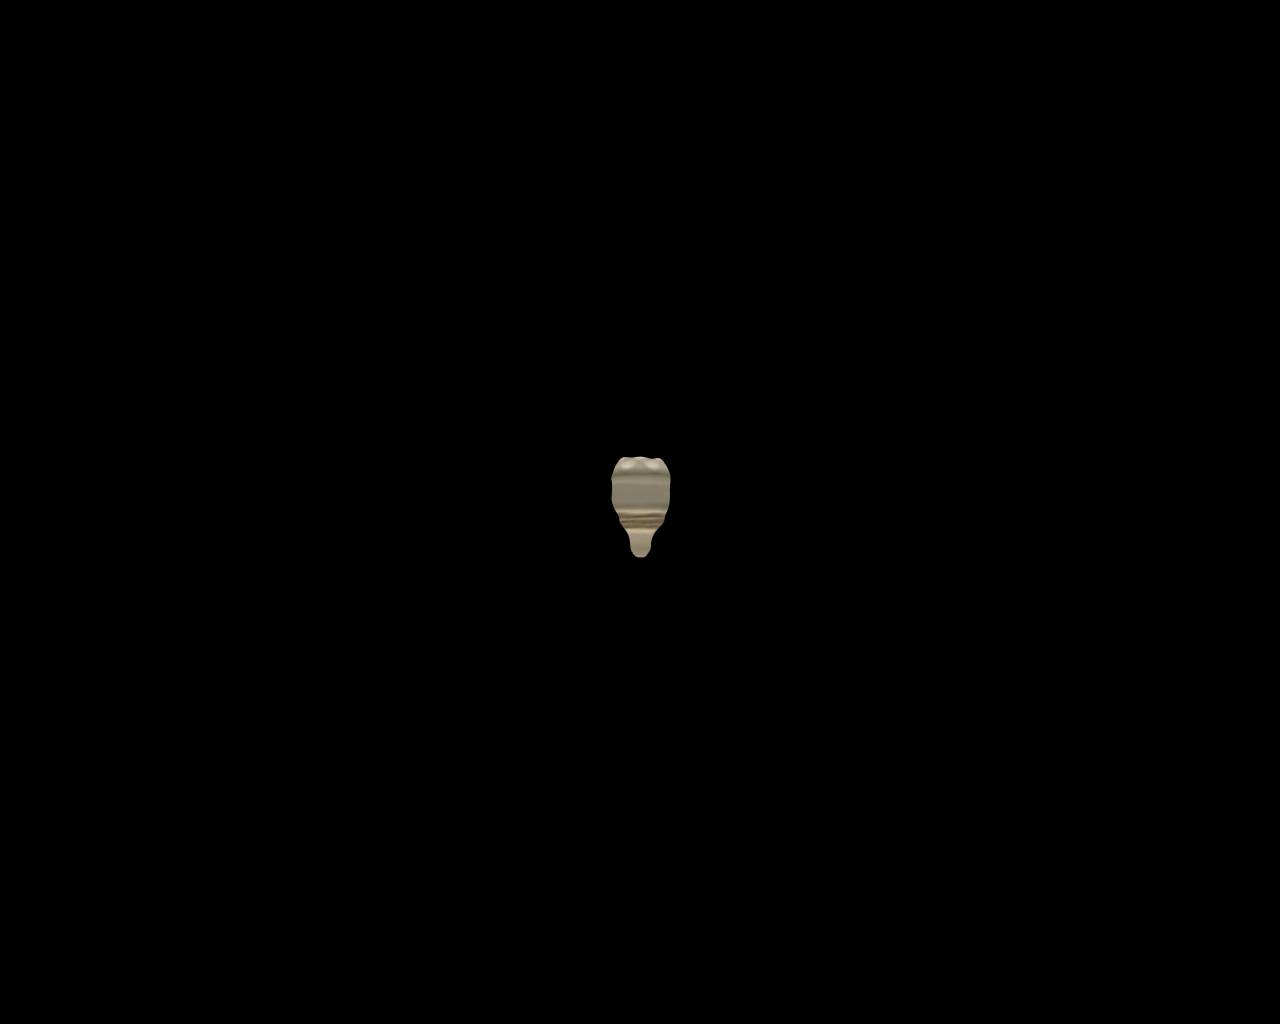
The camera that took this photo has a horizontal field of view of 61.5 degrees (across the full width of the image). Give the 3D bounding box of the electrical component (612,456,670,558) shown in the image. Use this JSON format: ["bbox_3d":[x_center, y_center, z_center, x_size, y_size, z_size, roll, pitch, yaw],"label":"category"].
[{"bbox_3d":[0.001,-0.003,0.650,0.035,0.061,0.035,0,-2,0],"label":"electrical component"}]
